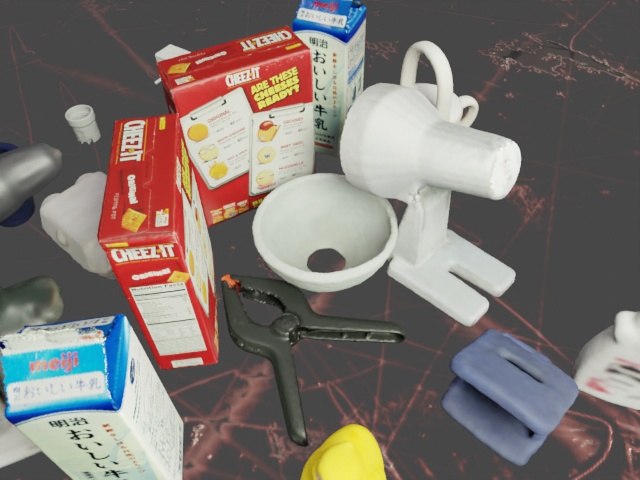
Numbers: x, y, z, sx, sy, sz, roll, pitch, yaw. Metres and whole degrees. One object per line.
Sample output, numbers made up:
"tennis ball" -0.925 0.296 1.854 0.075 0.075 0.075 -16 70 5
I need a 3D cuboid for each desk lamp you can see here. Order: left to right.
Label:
"desk lamp" 0.125 -0.047 0.624 0.202 0.214 0.118 34 58 27

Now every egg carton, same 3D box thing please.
"egg carton" -0.271 -0.020 0.708 0.150 0.069 0.107 32 57 26

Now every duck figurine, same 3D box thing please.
"duck figurine" 0.020 0.203 0.495 0.077 0.086 0.105 14 51 14

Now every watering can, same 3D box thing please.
"watering can" 0.124 -0.154 0.729 0.173 0.194 0.100 -37 57 -26

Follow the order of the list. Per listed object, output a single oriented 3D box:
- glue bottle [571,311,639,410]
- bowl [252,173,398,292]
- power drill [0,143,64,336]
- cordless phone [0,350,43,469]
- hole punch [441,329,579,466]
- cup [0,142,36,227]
"glue bottle" 0.292 0.095 0.522 0.078 0.173 0.037 14 51 14
"bowl" 0.006 0.002 0.676 0.167 0.075 0.167 -1 49 1
"power drill" -0.349 0.016 0.587 0.230 0.208 0.075 -24 52 -18
"cordless phone" -0.283 0.117 0.513 0.148 0.185 0.094 -24 53 -18
"hole punch" 0.181 0.136 0.545 0.108 0.091 0.101 34 58 27
"cup" -0.421 -0.064 0.733 0.117 0.095 0.091 4 49 6
